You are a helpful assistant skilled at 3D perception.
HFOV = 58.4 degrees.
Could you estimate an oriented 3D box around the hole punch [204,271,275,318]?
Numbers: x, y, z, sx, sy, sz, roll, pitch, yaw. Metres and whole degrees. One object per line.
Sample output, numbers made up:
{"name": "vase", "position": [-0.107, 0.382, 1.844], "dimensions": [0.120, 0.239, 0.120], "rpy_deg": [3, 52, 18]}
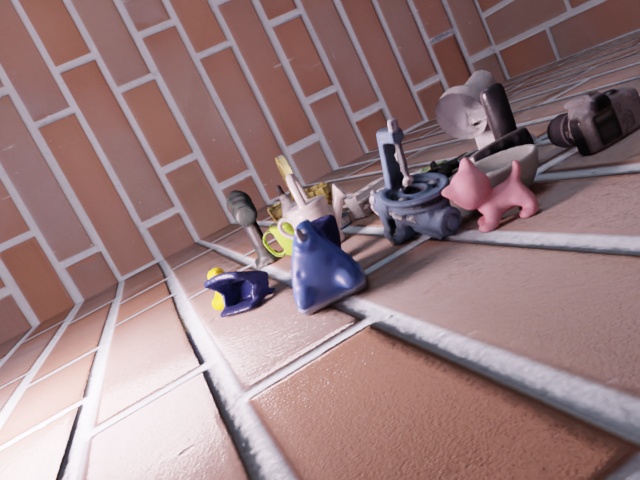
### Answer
{"name": "hole punch", "position": [-0.163, 0.094, 1.157], "dimensions": [0.108, 0.091, 0.101], "rpy_deg": [-19, 13, 35]}

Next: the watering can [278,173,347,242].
{"name": "watering can", "position": [-0.020, -0.071, 1.335], "dimensions": [0.173, 0.194, 0.100], "rpy_deg": [-28, 11, -12]}

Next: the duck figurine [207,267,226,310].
{"name": "duck figurine", "position": [-0.214, 0.102, 1.257], "dimensions": [0.078, 0.086, 0.104], "rpy_deg": [-29, 11, -17]}

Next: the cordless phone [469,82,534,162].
{"name": "cordless phone", "position": [0.340, -0.207, 1.147], "dimensions": [0.148, 0.185, 0.094], "rpy_deg": [-29, 11, -13]}

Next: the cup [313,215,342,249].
{"name": "cup", "position": [0.011, 0.004, 1.162], "dimensions": [0.091, 0.095, 0.118], "rpy_deg": [-21, 12, 29]}

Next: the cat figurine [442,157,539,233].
{"name": "cat figurine", "position": [0.260, -0.078, 0.892], "dimensions": [0.127, 0.118, 0.067], "rpy_deg": [-23, 11, 17]}

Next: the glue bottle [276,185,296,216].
{"name": "glue bottle", "position": [-0.072, -0.066, 1.499], "dimensions": [0.078, 0.173, 0.037], "rpy_deg": [-30, 11, -20]}

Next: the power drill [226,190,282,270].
{"name": "power drill", "position": [-0.183, -0.034, 1.512], "dimensions": [0.075, 0.208, 0.229], "rpy_deg": [-28, 10, -8]}

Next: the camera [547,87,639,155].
{"name": "camera", "position": [0.508, -0.230, 1.087], "dimensions": [0.143, 0.101, 0.136], "rpy_deg": [-29, 11, -14]}

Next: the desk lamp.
{"name": "desk lamp", "position": [0.378, -0.277, 1.326], "dimensions": [0.117, 0.214, 0.204], "rpy_deg": [-15, 15, 48]}

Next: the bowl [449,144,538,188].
{"name": "bowl", "position": [0.308, -0.100, 1.000], "dimensions": [0.167, 0.075, 0.167], "rpy_deg": [-25, 10, 5]}

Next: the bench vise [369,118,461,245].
{"name": "bench vise", "position": [0.131, -0.096, 1.009], "dimensions": [0.206, 0.220, 0.122], "rpy_deg": [-15, 16, 48]}

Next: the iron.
{"name": "iron", "position": [-0.004, 0.024, 0.964], "dimensions": [0.118, 0.141, 0.258], "rpy_deg": [-25, 10, 5]}

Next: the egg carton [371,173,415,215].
{"name": "egg carton", "position": [0.192, -0.101, 1.315], "dimensions": [0.150, 0.069, 0.107], "rpy_deg": [-27, 10, -6]}
